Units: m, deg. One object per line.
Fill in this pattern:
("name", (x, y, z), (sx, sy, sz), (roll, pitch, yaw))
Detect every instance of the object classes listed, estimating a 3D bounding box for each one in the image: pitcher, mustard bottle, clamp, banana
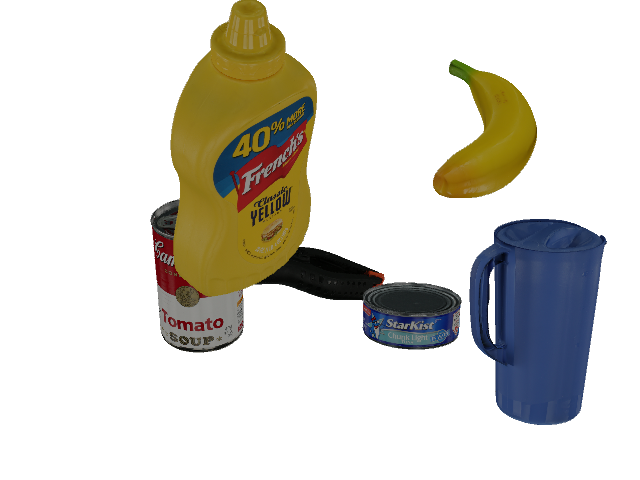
("pitcher", (0.268, 0.103, 1.326), (0.149, 0.243, 0.144), (6, 19, 18))
("mustard bottle", (-0.044, -0.057, 0.630), (0.096, 0.192, 0.058), (-33, 57, -30))
("clamp", (-0.033, 0.030, 1.136), (0.210, 0.036, 0.164), (16, 18, -6))
("banana", (0.119, -0.074, 0.758), (0.069, 0.037, 0.197), (7, 31, 6))

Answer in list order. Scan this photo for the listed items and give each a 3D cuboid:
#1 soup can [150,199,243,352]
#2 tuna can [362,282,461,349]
("soup can", (-0.094, 0.026, 0.824), (0.068, 0.102, 0.068), (0, 29, 0))
("tuna can", (0.079, 0.065, 0.932), (0.086, 0.034, 0.086), (1, 16, 0))
